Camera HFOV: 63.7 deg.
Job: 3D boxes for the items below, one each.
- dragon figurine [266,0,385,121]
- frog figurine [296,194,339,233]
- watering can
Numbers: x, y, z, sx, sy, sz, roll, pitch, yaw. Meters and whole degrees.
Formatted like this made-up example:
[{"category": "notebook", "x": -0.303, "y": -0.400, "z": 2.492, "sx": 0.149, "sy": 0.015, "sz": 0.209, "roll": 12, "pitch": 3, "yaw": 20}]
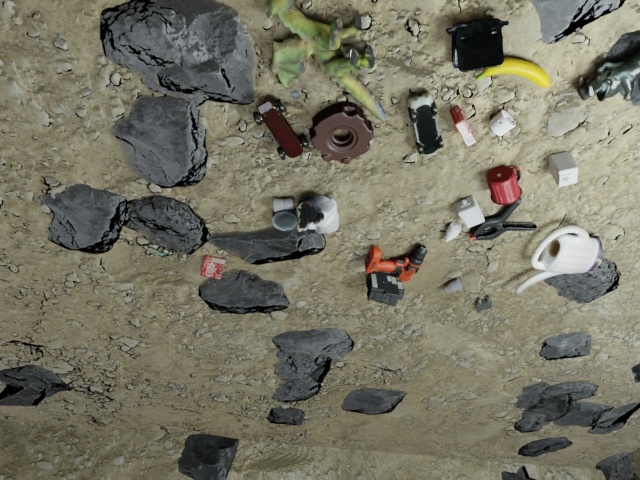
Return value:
[{"category": "dragon figurine", "x": -0.004, "y": -0.433, "z": 1.257, "sx": 0.242, "sy": 0.125, "sz": 0.402, "roll": -2, "pitch": 137, "yaw": 27}, {"category": "frog figurine", "x": 0.005, "y": -0.081, "z": 1.613, "sx": 0.135, "sy": 0.124, "sz": 0.160, "roll": -47, "pitch": 156, "yaw": 27}, {"category": "watering can", "x": 0.820, "y": 0.076, "z": 1.764, "sx": 0.224, "sy": 0.106, "sz": 0.339, "roll": 5, "pitch": 135, "yaw": -7}]
